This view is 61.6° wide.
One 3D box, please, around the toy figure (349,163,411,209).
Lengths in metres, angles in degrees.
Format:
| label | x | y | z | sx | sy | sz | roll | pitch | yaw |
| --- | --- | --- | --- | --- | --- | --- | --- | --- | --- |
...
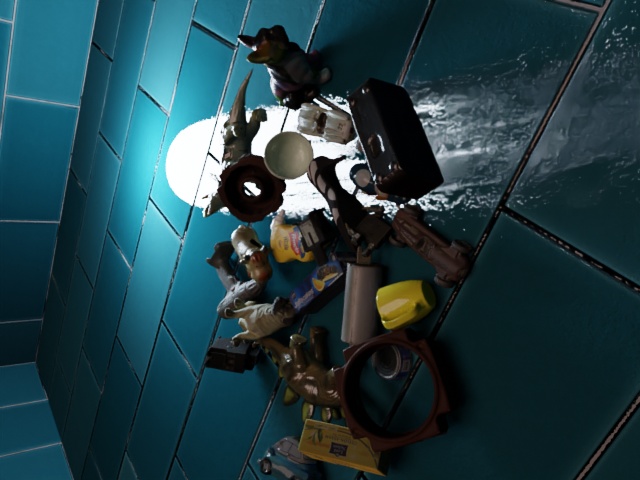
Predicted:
| label | x | y | z | sx | sy | sz | roll | pitch | yaw |
| --- | --- | --- | --- | --- | --- | --- | --- | --- | --- |
| toy figure | 0.124 | -0.113 | 1.115 | 0.155 | 0.058 | 0.064 | 35 | 139 | 41 |

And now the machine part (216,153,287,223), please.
| label | x | y | z | sx | sy | sz | roll | pitch | yaw |
| --- | --- | --- | --- | --- | --- | --- | --- | --- | --- |
| machine part | -0.173 | -0.134 | 1.380 | 0.056 | 0.179 | 0.179 | -80 | 9 | -68 |

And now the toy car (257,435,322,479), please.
| label | x | y | z | sx | sy | sz | roll | pitch | yaw |
| --- | --- | --- | --- | --- | --- | --- | --- | --- | --- |
| toy car | -0.065 | 0.528 | 1.294 | 0.162 | 0.109 | 0.103 | 8 | 78 | 40 |

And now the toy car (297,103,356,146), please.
| label | x | y | z | sx | sy | sz | roll | pitch | yaw |
| --- | --- | --- | --- | --- | --- | --- | --- | --- | --- |
| toy car | 0.009 | -0.270 | 1.248 | 0.202 | 0.056 | 0.073 | 28 | 111 | 45 |

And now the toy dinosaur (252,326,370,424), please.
| label | x | y | z | sx | sy | sz | roll | pitch | yaw |
| --- | --- | --- | --- | --- | --- | --- | --- | --- | --- |
| toy dinosaur | -0.033 | 0.310 | 1.259 | 0.472 | 0.105 | 0.198 | 32 | 117 | 50 |

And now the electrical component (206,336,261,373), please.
| label | x | y | z | sx | sy | sz | roll | pitch | yaw |
| --- | --- | --- | --- | --- | --- | --- | --- | --- | --- |
| electrical component | -0.232 | 0.311 | 1.463 | 0.115 | 0.134 | 0.058 | -73 | -10 | -78 |

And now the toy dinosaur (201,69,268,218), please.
| label | x | y | z | sx | sy | sz | roll | pitch | yaw |
| --- | --- | --- | --- | --- | --- | --- | --- | --- | --- |
| toy dinosaur | -0.235 | -0.254 | 1.495 | 0.192 | 0.131 | 0.404 | 5 | 87 | 49 |

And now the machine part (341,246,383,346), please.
| label | x | y | z | sx | sy | sz | roll | pitch | yaw |
| --- | --- | --- | --- | --- | --- | --- | --- | --- | --- |
| machine part | 0.089 | 0.133 | 1.135 | 0.079 | 0.079 | 0.243 | 8 | 96 | 49 |

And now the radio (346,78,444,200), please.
| label | x | y | z | sx | sy | sz | roll | pitch | yaw |
| --- | --- | --- | --- | --- | --- | --- | --- | --- | --- |
| radio | 0.141 | -0.195 | 1.036 | 0.073 | 0.131 | 0.229 | -36 | 63 | 40 |

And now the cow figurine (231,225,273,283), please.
| label | x | y | z | sx | sy | sz | roll | pitch | yaw |
| --- | --- | --- | --- | --- | --- | --- | --- | --- | --- |
| cow figurine | -0.173 | 0.035 | 1.393 | 0.195 | 0.085 | 0.127 | 56 | 167 | 42 |

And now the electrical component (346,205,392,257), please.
| label | x | y | z | sx | sy | sz | roll | pitch | yaw |
| --- | --- | --- | --- | --- | --- | --- | --- | --- | --- |
| electrical component | 0.103 | -0.023 | 1.112 | 0.102 | 0.045 | 0.078 | -42 | 61 | -13 |

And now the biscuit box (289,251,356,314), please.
| label | x | y | z | sx | sy | sz | roll | pitch | yaw |
| --- | --- | --- | --- | --- | --- | --- | --- | --- | --- |
| biscuit box | 0.008 | 0.102 | 1.240 | 0.202 | 0.063 | 0.059 | -45 | 56 | 39 |

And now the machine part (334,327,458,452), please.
| label | x | y | z | sx | sy | sz | roll | pitch | yaw |
| --- | --- | --- | --- | --- | --- | --- | --- | --- | --- |
| machine part | 0.139 | 0.279 | 1.008 | 0.201 | 0.087 | 0.201 | -23 | 68 | 18 |

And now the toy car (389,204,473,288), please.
| label | x | y | z | sx | sy | sz | roll | pitch | yaw |
| --- | --- | --- | --- | --- | --- | --- | --- | --- | --- |
| toy car | 0.203 | 0.007 | 1.025 | 0.202 | 0.053 | 0.089 | 45 | 125 | 39 |

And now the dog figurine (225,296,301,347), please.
| label | x | y | z | sx | sy | sz | roll | pitch | yaw |
| --- | --- | --- | --- | --- | --- | --- | --- | --- | --- |
| dog figurine | -0.125 | 0.194 | 1.386 | 0.191 | 0.172 | 0.121 | -15 | 101 | 11 |

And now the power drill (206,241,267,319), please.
| label | x | y | z | sx | sy | sz | roll | pitch | yaw |
| --- | --- | --- | --- | --- | --- | --- | --- | --- | --- |
| power drill | -0.239 | 0.105 | 1.524 | 0.232 | 0.086 | 0.207 | -50 | 62 | 40 |

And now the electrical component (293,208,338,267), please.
| label | x | y | z | sx | sy | sz | roll | pitch | yaw |
| --- | --- | --- | --- | --- | --- | --- | --- | --- | --- |
| electrical component | -0.002 | -0.004 | 1.192 | 0.075 | 0.048 | 0.119 | -37 | 76 | 40 |

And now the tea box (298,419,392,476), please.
| label | x | y | z | sx | sy | sz | roll | pitch | yaw |
| --- | --- | --- | --- | --- | --- | --- | --- | --- | --- |
| tea box | 0.053 | 0.424 | 1.099 | 0.170 | 0.098 | 0.068 | 3 | 60 | 24 |

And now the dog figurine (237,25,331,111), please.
| label | x | y | z | sx | sy | sz | roll | pitch | yaw |
| --- | --- | --- | --- | --- | --- | --- | --- | --- | --- |
| dog figurine | -0.099 | -0.401 | 1.254 | 0.191 | 0.219 | 0.108 | -44 | 55 | 39 |

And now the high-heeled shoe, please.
| label | x | y | z | sx | sy | sz | roll | pitch | yaw |
| --- | --- | --- | --- | --- | --- | --- | --- | --- | --- |
| high-heeled shoe | 0.025 | -0.080 | 1.214 | 0.145 | 0.086 | 0.248 | -23 | 69 | 51 |
